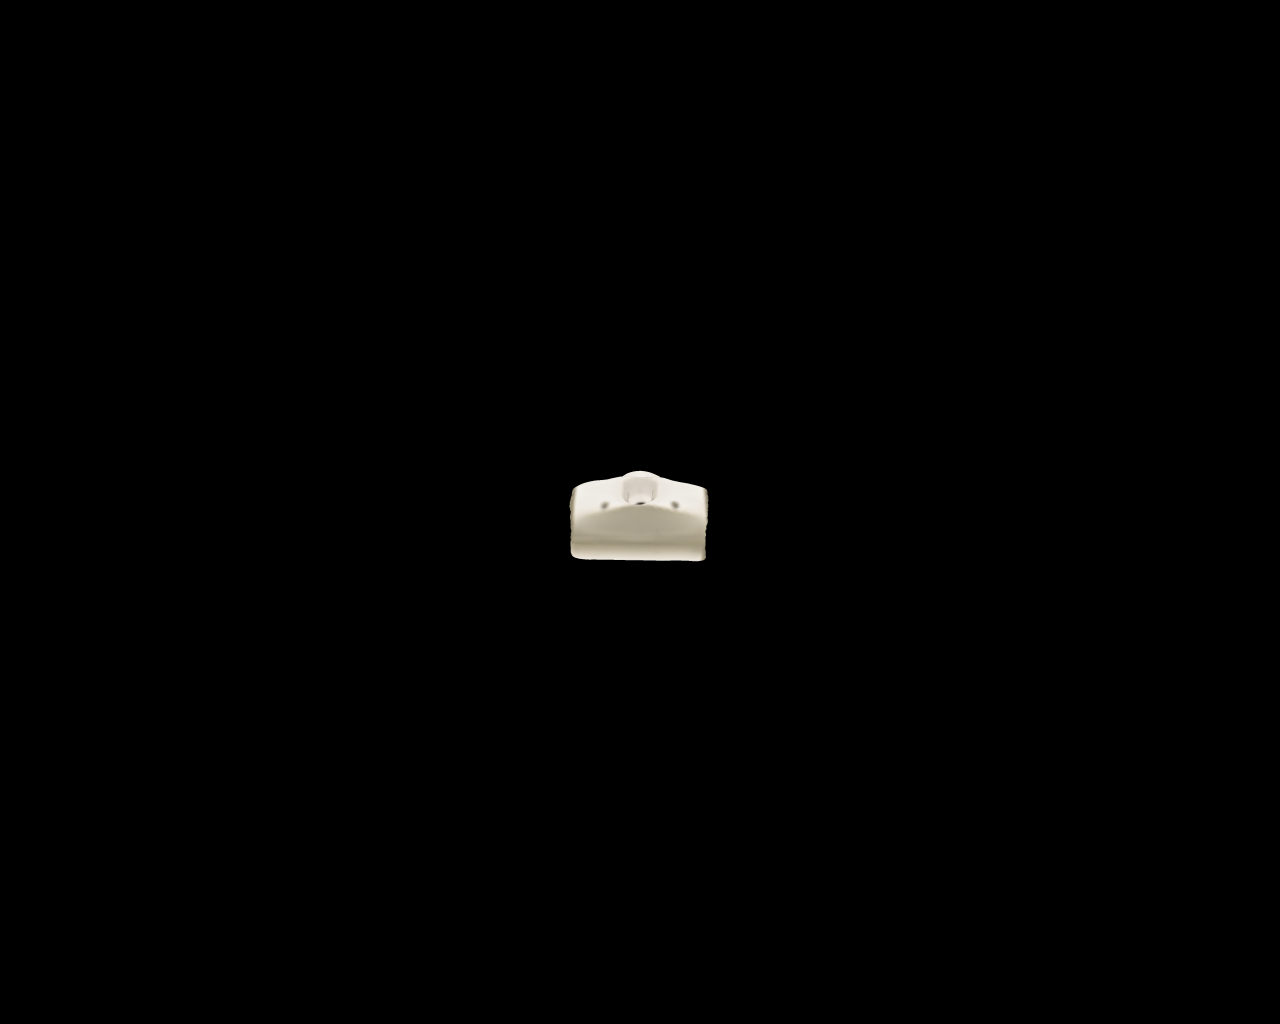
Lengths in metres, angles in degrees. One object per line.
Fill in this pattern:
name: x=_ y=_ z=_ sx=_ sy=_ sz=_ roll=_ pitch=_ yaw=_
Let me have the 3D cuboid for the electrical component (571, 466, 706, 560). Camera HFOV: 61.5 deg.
electrical component: x=0.001 y=-0.003 z=0.650 sx=0.077 sy=0.043 sz=0.079 roll=1 pitch=28 yaw=2
